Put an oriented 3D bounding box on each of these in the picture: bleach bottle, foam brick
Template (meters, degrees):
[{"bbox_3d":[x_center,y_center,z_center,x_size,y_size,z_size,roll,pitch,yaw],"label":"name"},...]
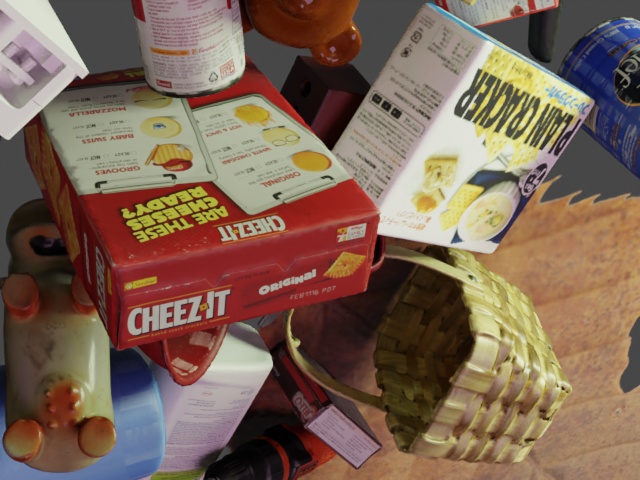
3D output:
[{"bbox_3d":[-0.137,0.182,0.950,0.102,0.068,0.251,8,125,-36],"label":"bleach bottle"},{"bbox_3d":[0.000,-0.091,0.801,0.051,0.053,0.078,6,123,-36],"label":"foam brick"}]

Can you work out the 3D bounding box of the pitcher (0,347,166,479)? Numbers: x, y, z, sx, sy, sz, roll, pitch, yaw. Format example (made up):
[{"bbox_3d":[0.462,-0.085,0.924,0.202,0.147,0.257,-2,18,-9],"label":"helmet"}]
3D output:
[{"bbox_3d":[-0.246,0.167,0.819,0.242,0.145,0.149,-10,146,-29],"label":"pitcher"}]

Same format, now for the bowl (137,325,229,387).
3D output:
[{"bbox_3d":[-0.108,0.025,0.797,0.055,0.162,0.162,9,134,14],"label":"bowl"}]

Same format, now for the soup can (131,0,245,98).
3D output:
[{"bbox_3d":[-0.086,-0.150,0.677,0.068,0.069,0.102,-18,127,-18],"label":"soup can"}]

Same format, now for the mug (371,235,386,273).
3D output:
[{"bbox_3d":[-0.005,0.001,0.833,0.117,0.081,0.093,-3,171,-12],"label":"mug"}]

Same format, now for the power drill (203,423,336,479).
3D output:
[{"bbox_3d":[-0.076,0.258,1.024,0.184,0.057,0.188,-8,137,-55],"label":"power drill"}]

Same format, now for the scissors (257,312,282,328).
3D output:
[{"bbox_3d":[0.031,0.007,0.933,0.096,0.016,0.202,14,119,-39],"label":"scissors"}]

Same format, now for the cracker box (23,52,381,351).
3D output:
[{"bbox_3d":[-0.085,-0.035,0.680,0.164,0.214,0.072,-12,131,-23],"label":"cracker box"}]

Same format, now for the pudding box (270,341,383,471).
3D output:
[{"bbox_3d":[0.003,0.153,0.990,0.039,0.090,0.113,-40,137,4],"label":"pudding box"}]

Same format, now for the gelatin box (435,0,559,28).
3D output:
[{"bbox_3d":[0.125,-0.196,0.780,0.089,0.030,0.073,-12,139,15],"label":"gelatin box"}]

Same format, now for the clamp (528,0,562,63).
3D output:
[{"bbox_3d":[0.194,-0.243,0.795,0.165,0.036,0.209,-34,135,11],"label":"clamp"}]

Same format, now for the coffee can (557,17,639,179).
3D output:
[{"bbox_3d":[0.279,-0.109,0.894,0.102,0.140,0.103,-17,134,-19],"label":"coffee can"}]

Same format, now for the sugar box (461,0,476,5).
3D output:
[{"bbox_3d":[0.097,-0.206,0.652,0.048,0.176,0.093,28,111,-7],"label":"sugar box"}]
